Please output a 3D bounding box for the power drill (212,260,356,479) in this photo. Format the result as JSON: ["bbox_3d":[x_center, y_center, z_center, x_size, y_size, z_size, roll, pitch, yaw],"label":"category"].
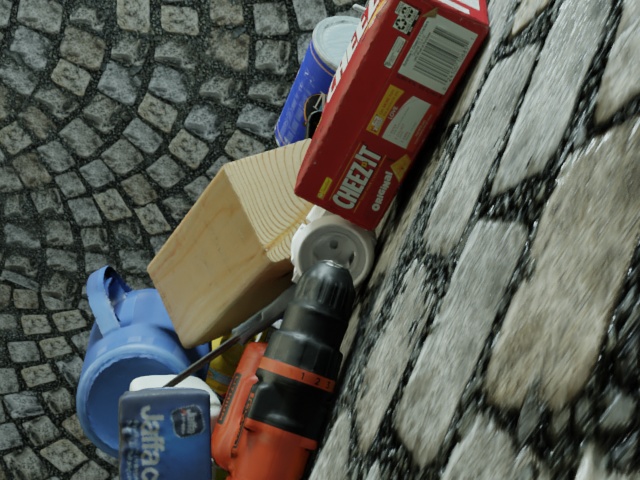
[{"bbox_3d":[-0.031,0.108,0.758,0.188,0.057,0.184,137,154,-80],"label":"power drill"}]

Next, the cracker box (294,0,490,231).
[{"bbox_3d":[0.053,-0.126,0.787,0.164,0.072,0.213,-62,7,26],"label":"cracker box"}]

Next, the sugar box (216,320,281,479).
[{"bbox_3d":[-0.055,0.141,0.969,0.176,0.048,0.093,-82,14,-67],"label":"sugar box"}]

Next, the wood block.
[{"bbox_3d":[-0.064,0.009,0.914,0.090,0.090,0.206,-19,-14,-33],"label":"wood block"}]

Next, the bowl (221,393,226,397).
[{"bbox_3d":[-0.112,0.227,1.169,0.162,0.055,0.162,-159,91,-86],"label":"bowl"}]

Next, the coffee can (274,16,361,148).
[{"bbox_3d":[0.020,-0.153,1.145,0.102,0.102,0.140,-72,6,-46],"label":"coffee can"}]

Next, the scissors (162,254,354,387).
[{"bbox_3d":[-0.051,0.071,0.872,0.202,0.016,0.096,-37,-9,4],"label":"scissors"}]

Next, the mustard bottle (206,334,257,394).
[{"bbox_3d":[-0.105,0.142,1.229,0.192,0.096,0.058,122,171,-65],"label":"mustard bottle"}]

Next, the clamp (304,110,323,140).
[{"bbox_3d":[-0.007,0.001,1.023,0.164,0.036,0.210,-113,34,-57],"label":"clamp"}]

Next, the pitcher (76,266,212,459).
[{"bbox_3d":[-0.177,0.121,1.042,0.243,0.149,0.145,-136,64,-81],"label":"pitcher"}]

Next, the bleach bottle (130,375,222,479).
[{"bbox_3d":[-0.128,0.247,0.892,0.103,0.068,0.251,-150,63,-66],"label":"bleach bottle"}]
